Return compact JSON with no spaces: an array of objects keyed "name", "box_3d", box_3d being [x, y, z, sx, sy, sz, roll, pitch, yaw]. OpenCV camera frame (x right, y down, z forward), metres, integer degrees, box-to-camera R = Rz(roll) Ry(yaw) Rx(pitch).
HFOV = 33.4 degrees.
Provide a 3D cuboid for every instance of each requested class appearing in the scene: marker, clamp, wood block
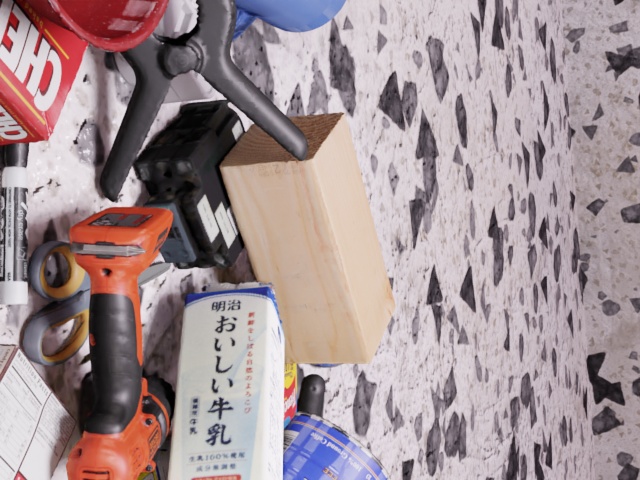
[{"name":"marker","box_3d":[-0.207,-0.017,0.723,0.020,0.020,0.121,10,79,-66]},{"name":"clamp","box_3d":[-0.094,-0.136,0.804,0.036,0.164,0.210,-118,-157,-66]},{"name":"wood block","box_3d":[-0.007,0.001,0.948,0.090,0.090,0.206,-60,141,-52]},{"name":"clamp","box_3d":[-0.018,0.218,1.082,0.120,0.039,0.171,82,14,-64]}]

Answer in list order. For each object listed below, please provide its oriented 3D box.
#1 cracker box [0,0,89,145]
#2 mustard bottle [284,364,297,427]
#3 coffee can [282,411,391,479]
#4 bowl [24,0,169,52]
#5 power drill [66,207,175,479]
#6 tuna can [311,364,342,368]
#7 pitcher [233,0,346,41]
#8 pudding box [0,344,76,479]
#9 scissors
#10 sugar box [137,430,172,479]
[{"name":"cracker box","box_3d":[-0.204,-0.192,0.677,0.164,0.072,0.213,56,40,-50]},{"name":"mustard bottle","box_3d":[-0.053,0.154,1.015,0.096,0.058,0.191,1,88,-72]},{"name":"coffee can","box_3d":[-0.022,0.226,0.868,0.140,0.103,0.102,-50,138,-25]},{"name":"bowl","box_3d":[-0.150,-0.193,0.640,0.161,0.055,0.162,0,90,-66]},{"name":"power drill","box_3d":[-0.136,0.073,0.768,0.184,0.057,0.188,-78,168,-80]},{"name":"tuna can","box_3d":[0.005,0.089,1.120,0.033,0.086,0.086,42,50,-56]},{"name":"pitcher","box_3d":[-0.062,-0.259,0.964,0.242,0.149,0.145,13,59,-69]},{"name":"pudding box","box_3d":[-0.209,0.135,0.682,0.090,0.039,0.113,67,29,-42]},{"name":"scissors","box_3d":[-0.166,0.023,0.812,0.201,0.016,0.096,-52,140,-58]},{"name":"sugar box","box_3d":[-0.147,0.219,0.810,0.176,0.048,0.093,-33,118,-67]}]
